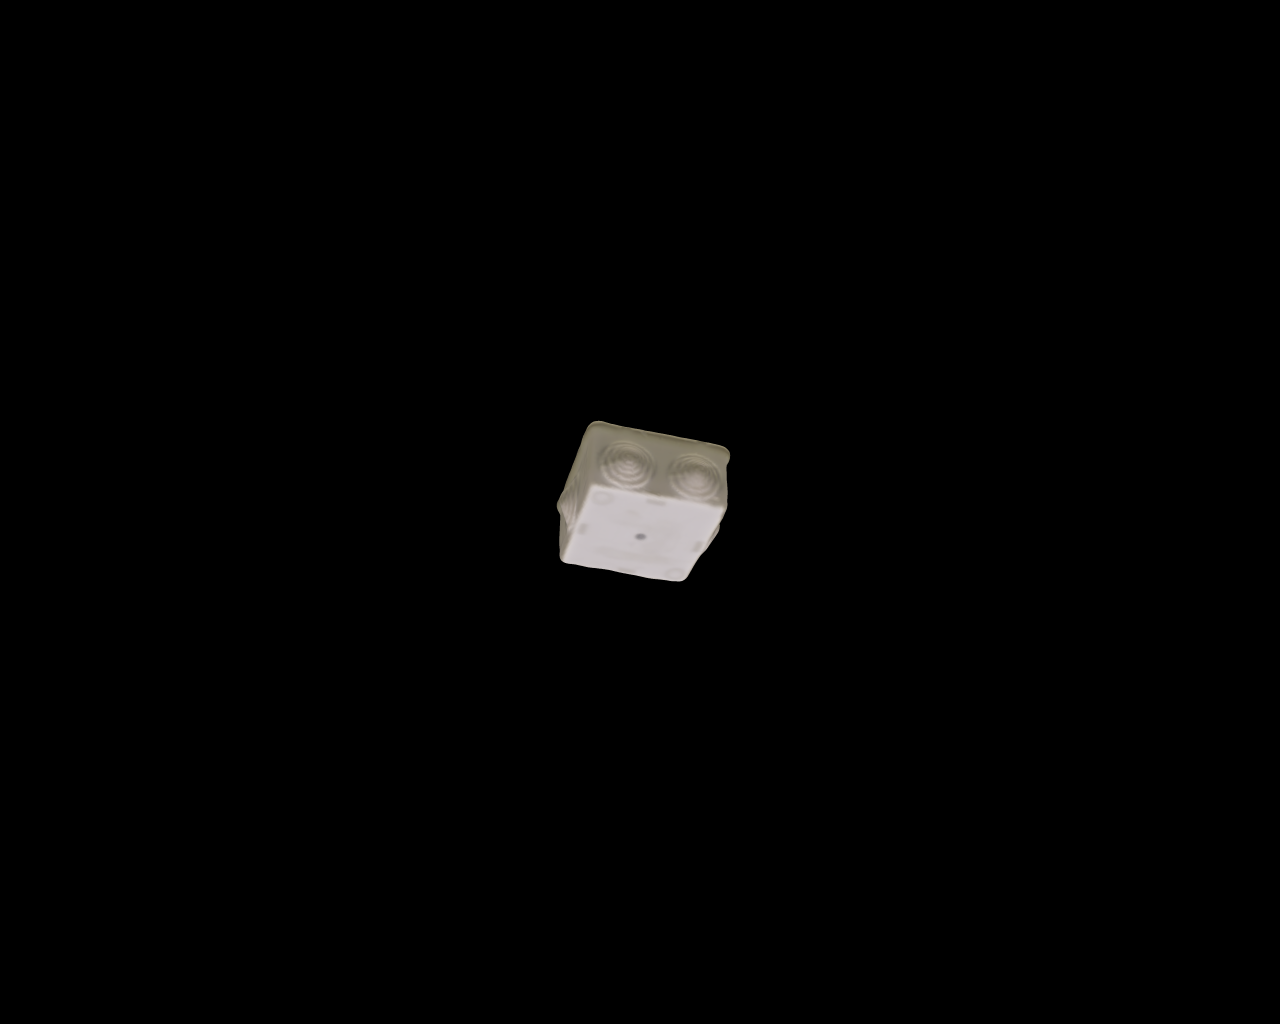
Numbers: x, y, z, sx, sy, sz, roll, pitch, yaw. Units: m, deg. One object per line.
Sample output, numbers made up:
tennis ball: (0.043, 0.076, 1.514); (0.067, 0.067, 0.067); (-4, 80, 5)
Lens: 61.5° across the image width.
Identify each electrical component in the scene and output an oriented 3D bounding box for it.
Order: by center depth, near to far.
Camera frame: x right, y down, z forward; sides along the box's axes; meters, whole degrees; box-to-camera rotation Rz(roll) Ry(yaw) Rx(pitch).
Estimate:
electrical component: (0.001, -0.003, 0.650); (0.100, 0.048, 0.099); (11, -39, -13)
